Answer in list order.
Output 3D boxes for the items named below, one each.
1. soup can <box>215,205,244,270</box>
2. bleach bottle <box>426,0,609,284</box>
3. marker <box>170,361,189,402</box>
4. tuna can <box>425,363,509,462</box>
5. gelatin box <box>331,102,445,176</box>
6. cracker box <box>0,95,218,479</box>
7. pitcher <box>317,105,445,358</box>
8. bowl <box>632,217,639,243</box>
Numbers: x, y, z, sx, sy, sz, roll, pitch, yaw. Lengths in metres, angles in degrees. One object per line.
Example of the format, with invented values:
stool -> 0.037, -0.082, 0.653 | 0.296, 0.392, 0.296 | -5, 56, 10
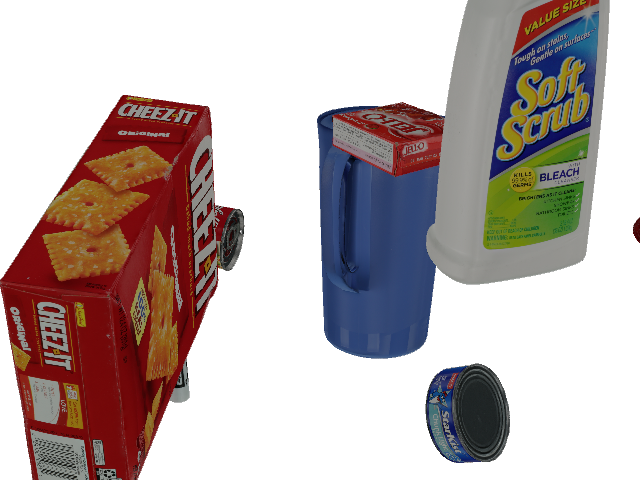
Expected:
soup can -> -0.141, -0.009, 1.157 | 0.102, 0.068, 0.068 | 11, 2, 13
bleach bottle -> 0.117, -0.101, 0.627 | 0.102, 0.251, 0.068 | -9, 29, -14
marker -> -0.129, 0.086, 0.938 | 0.020, 0.121, 0.020 | -1, 23, 0
tuna can -> 0.130, 0.153, 0.944 | 0.034, 0.086, 0.085 | -14, -9, 40
gelatin box -> 0.063, -0.083, 0.856 | 0.073, 0.030, 0.089 | -15, 27, -30
cracker box -> -0.123, 0.030, 0.684 | 0.072, 0.164, 0.213 | 8, 36, 7
pitcher -> 0.054, -0.006, 1.066 | 0.149, 0.243, 0.145 | -4, 20, -15
bowl -> 0.417, 0.018, 1.149 | 0.162, 0.055, 0.162 | -1, 25, 0
